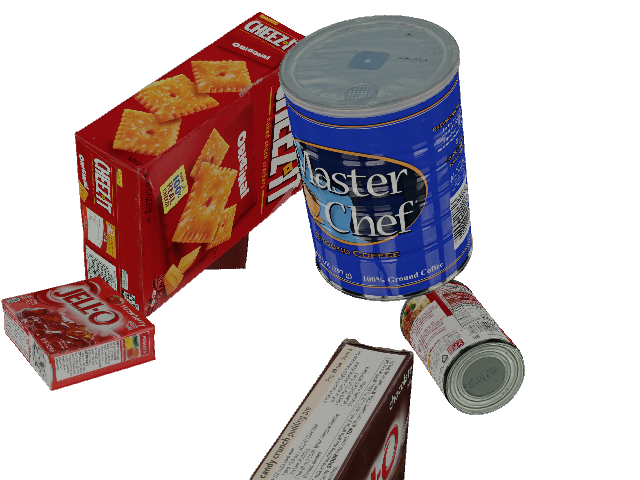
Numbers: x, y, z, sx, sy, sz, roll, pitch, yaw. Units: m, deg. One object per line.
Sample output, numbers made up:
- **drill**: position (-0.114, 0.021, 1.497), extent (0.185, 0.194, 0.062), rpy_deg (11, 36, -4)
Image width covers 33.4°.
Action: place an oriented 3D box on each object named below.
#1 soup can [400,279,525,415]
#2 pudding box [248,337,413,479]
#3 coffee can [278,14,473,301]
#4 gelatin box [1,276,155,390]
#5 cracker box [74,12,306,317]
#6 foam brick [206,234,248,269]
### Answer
- **soup can**: position (0.112, 0.083, 0.847), extent (0.068, 0.068, 0.102), rpy_deg (0, 25, -17)
- **pudding box**: position (0.006, 0.109, 0.464), extent (0.039, 0.090, 0.113), rpy_deg (12, 30, 16)
- **coffee can**: position (0.037, -0.049, 0.643), extent (0.103, 0.140, 0.103), rpy_deg (-7, 38, 5)
- **gelatin box**: position (-0.161, 0.058, 0.708), extent (0.073, 0.030, 0.089), rpy_deg (-14, 29, -31)
- **cracker box**: position (-0.093, -0.060, 0.851), extent (0.072, 0.164, 0.213), rpy_deg (31, 49, 21)
- **foam brick**: position (-0.118, -0.003, 1.145), extent (0.078, 0.051, 0.053), rpy_deg (0, 26, -8)
